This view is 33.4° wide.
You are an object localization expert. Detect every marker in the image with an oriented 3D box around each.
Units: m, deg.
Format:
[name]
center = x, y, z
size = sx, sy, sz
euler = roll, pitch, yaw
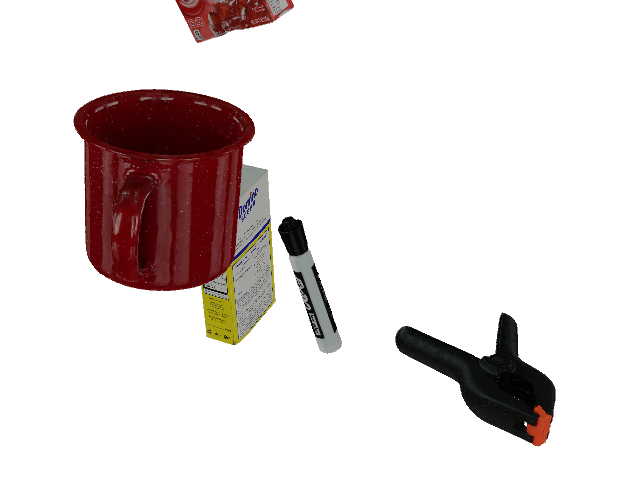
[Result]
[marker]
center = -0.008, 0.034, 0.815
size = 0.020, 0.121, 0.020
euler = -13, 30, 8

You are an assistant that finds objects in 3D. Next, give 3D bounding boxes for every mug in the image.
[mug]
center = -0.085, -0.021, 0.558
size = 0.093, 0.081, 0.117
euler = 8, 28, 2

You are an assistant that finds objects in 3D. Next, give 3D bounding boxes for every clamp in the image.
[clamp]
center = 0.157, 0.113, 0.929
size = 0.120, 0.039, 0.172
euler = -16, 36, -25

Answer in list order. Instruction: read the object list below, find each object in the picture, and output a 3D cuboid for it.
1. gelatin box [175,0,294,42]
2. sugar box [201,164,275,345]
[gelatin box]
center = -0.072, -0.189, 0.777
size = 0.089, 0.073, 0.030
euler = -3, 31, 44
[sugar box]
center = -0.090, 0.016, 1.140
size = 0.048, 0.176, 0.093
euler = 13, 37, 23
